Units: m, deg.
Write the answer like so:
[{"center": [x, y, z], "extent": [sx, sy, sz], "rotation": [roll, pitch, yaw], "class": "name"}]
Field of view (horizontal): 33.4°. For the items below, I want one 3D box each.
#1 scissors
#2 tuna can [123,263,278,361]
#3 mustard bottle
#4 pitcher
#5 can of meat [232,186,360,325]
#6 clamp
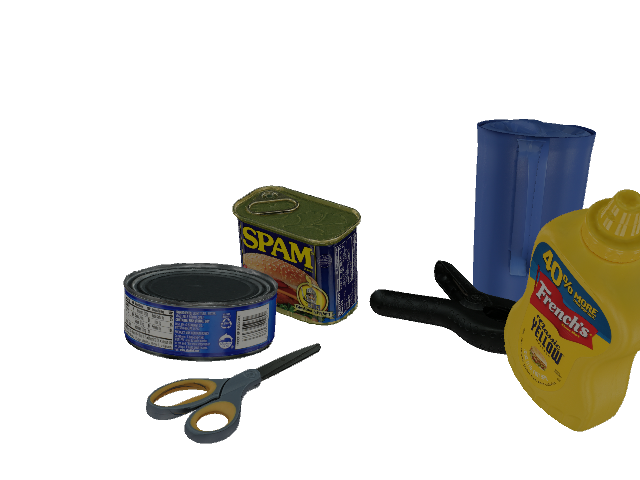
[{"center": [-0.065, 0.144, 1.013], "extent": [0.201, 0.016, 0.096], "rotation": [-11, 33, -28], "class": "scissors"}, {"center": [-0.067, 0.039, 0.597], "extent": [0.086, 0.034, 0.086], "rotation": [3, 13, -1], "class": "tuna can"}, {"center": [0.171, 0.037, 0.678], "extent": [0.058, 0.096, 0.192], "rotation": [-19, -35, -18], "class": "mustard bottle"}, {"center": [0.237, -0.016, 1.233], "extent": [0.149, 0.243, 0.145], "rotation": [-6, 16, -31], "class": "pitcher"}, {"center": [-0.018, 0.013, 0.853], "extent": [0.102, 0.084, 0.057], "rotation": [18, 37, 30], "class": "can of meat"}, {"center": [0.146, 0.065, 1.020], "extent": [0.172, 0.039, 0.120], "rotation": [21, 35, 27], "class": "clamp"}]
